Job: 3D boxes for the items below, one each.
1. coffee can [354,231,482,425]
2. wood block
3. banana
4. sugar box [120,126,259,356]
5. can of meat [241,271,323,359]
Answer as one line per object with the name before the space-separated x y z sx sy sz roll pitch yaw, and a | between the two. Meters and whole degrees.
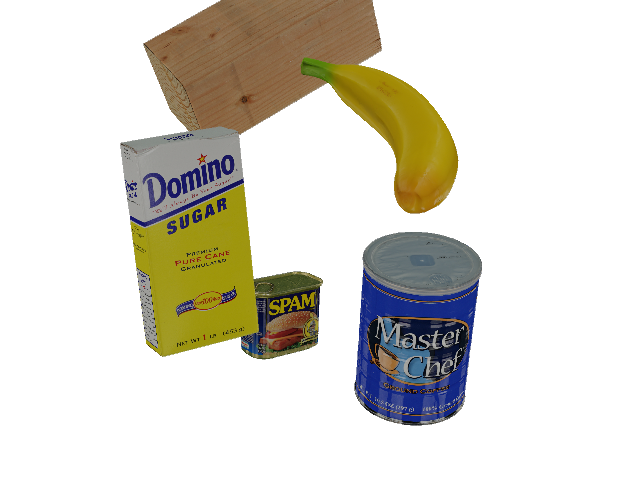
coffee can | 0.085 0.077 0.948 0.103 0.140 0.103 2 28 -1
wood block | -0.053 -0.189 1.044 0.206 0.091 0.090 -32 50 -13
banana | 0.047 -0.067 0.671 0.069 0.037 0.198 -8 32 -17
sugar box | -0.107 0.000 0.888 0.093 0.176 0.048 -13 20 -26
can of meat | -0.048 0.090 1.289 0.101 0.084 0.058 -10 19 -36
